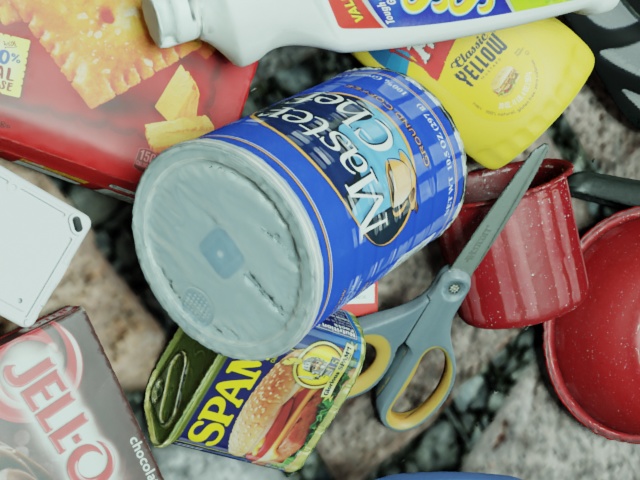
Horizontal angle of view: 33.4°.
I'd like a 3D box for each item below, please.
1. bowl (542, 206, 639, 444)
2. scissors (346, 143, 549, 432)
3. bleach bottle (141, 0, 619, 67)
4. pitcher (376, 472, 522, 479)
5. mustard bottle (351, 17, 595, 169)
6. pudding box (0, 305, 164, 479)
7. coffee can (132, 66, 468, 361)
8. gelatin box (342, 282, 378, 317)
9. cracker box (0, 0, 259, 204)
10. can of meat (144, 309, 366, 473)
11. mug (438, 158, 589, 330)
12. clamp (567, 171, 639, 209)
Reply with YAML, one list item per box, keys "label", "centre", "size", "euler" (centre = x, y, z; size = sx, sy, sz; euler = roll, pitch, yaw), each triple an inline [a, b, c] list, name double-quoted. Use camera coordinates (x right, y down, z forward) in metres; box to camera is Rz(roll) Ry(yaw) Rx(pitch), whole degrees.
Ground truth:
- label: "bowl"
  centre: [0.227, 0.059, 0.687]
  size: [0.162, 0.055, 0.162]
  euler: [-2, 95, -18]
- label: "scissors"
  centre: [0.054, 0.028, 0.601]
  size: [0.096, 0.016, 0.202]
  euler: [6, 121, -13]
- label: "bleach bottle"
  centre: [0.035, -0.136, 0.536]
  size: [0.250, 0.068, 0.102]
  euler: [-20, 125, -18]
- label: "pitcher"
  centre: [0.026, 0.216, 0.586]
  size: [0.242, 0.145, 0.149]
  euler: [11, 52, -22]
- label: "mustard bottle"
  centre: [0.065, -0.133, 0.628]
  size: [0.191, 0.058, 0.096]
  euler: [38, 105, -19]
- label: "pudding box"
  centre: [-0.143, 0.102, 0.550]
  size: [0.090, 0.039, 0.113]
  euler: [-27, 102, -23]
- label: "coffee can"
  centre: [-0.006, -0.018, 0.515]
  size: [0.140, 0.103, 0.103]
  euler: [-32, 106, -49]
- label: "gelatin box"
  centre: [-0.004, 0.001, 0.620]
  size: [0.073, 0.030, 0.089]
  euler: [-1, 93, -24]
- label: "cracker box"
  centre: [-0.106, -0.136, 0.546]
  size: [0.164, 0.072, 0.213]
  euler: [20, 81, -25]
- label: "can of meat"
  centre: [-0.035, 0.072, 0.577]
  size: [0.083, 0.057, 0.102]
  euler: [20, 113, -28]
- label: "mug"
  centre: [0.121, -0.001, 0.654]
  size: [0.117, 0.093, 0.081]
  euler: [-33, 112, -52]
- label: "clamp"
  centre: [0.273, 0.002, 0.748]
  size: [0.209, 0.036, 0.164]
  euler: [-21, 101, -20]
